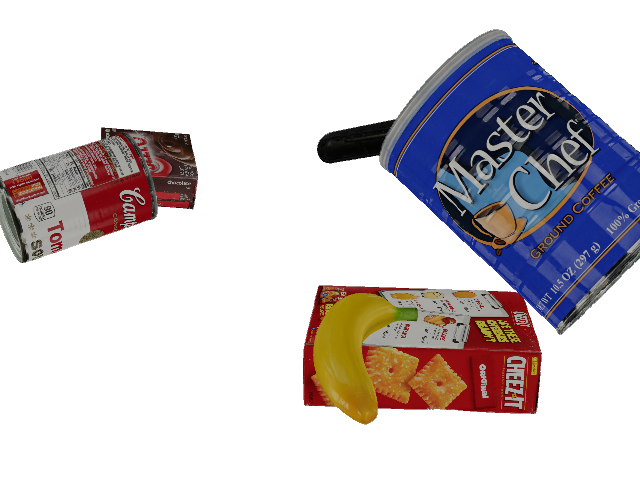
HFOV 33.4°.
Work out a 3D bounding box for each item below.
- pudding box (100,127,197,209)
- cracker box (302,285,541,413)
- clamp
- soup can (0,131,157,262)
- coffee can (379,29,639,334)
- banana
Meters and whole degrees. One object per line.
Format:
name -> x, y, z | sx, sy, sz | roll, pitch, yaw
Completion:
pudding box -> -0.169, -0.071, 1.032 | 0.090, 0.039, 0.113 | 4, 24, -14
cracker box -> 0.095, 0.104, 1.036 | 0.214, 0.072, 0.164 | 2, 17, 4
clamp -> 0.125, -0.088, 0.880 | 0.209, 0.036, 0.165 | -29, 42, -28
soup can -> -0.177, -0.031, 0.767 | 0.102, 0.068, 0.069 | -21, 8, -23
coffee can -> 0.117, -0.033, 0.593 | 0.140, 0.103, 0.102 | 45, 14, 14
banana -> 0.029, 0.081, 0.835 | 0.070, 0.037, 0.197 | 7, 22, 13
